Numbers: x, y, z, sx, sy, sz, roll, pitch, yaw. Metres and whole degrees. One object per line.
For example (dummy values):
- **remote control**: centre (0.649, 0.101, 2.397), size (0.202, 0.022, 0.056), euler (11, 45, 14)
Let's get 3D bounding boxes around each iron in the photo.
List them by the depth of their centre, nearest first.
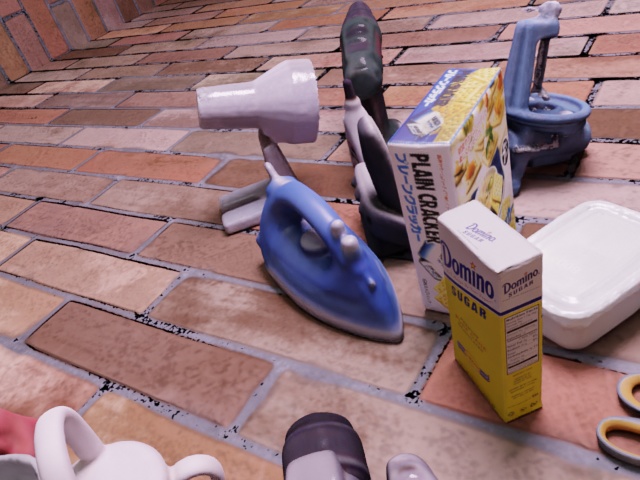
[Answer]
- **iron**: centre (0.006, 0.002, 0.669), size (0.119, 0.142, 0.257), euler (-31, 36, -17)

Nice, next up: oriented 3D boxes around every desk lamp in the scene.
- **desk lamp**: centre (-0.083, -0.144, 0.849), size (0.203, 0.214, 0.117), euler (-21, 35, -3)

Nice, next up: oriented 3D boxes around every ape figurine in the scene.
- **ape figurine**: centre (-0.317, 0.206, 0.581), size (0.077, 0.092, 0.076), euler (8, 43, 33)

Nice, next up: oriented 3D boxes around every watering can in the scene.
- **watering can**: centre (-0.160, 0.205, 0.419), size (0.173, 0.194, 0.100), euler (-38, 39, -26)

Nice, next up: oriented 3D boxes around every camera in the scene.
- **camera**: centre (0.022, 0.192, 0.436), size (0.143, 0.101, 0.136), euler (-17, 35, 2)

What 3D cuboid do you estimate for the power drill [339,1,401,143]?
- **power drill**: centre (0.080, -0.258, 0.935), size (0.075, 0.209, 0.229), euler (-11, 35, 11)

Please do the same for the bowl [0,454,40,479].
- **bowl**: centre (-0.291, 0.276, 0.488), size (0.167, 0.075, 0.167), euler (-12, 35, 9)

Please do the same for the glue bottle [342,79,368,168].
- **glue bottle**: centre (0.058, -0.153, 0.831), size (0.037, 0.173, 0.078), euler (-24, 35, -8)

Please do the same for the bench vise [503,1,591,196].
- **bench vise**: centre (0.256, -0.167, 0.719), size (0.208, 0.220, 0.121), euler (-37, 39, -25)

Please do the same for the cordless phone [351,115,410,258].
- **cordless phone**: centre (0.081, -0.085, 0.716), size (0.094, 0.185, 0.147), euler (-18, 35, 1)
